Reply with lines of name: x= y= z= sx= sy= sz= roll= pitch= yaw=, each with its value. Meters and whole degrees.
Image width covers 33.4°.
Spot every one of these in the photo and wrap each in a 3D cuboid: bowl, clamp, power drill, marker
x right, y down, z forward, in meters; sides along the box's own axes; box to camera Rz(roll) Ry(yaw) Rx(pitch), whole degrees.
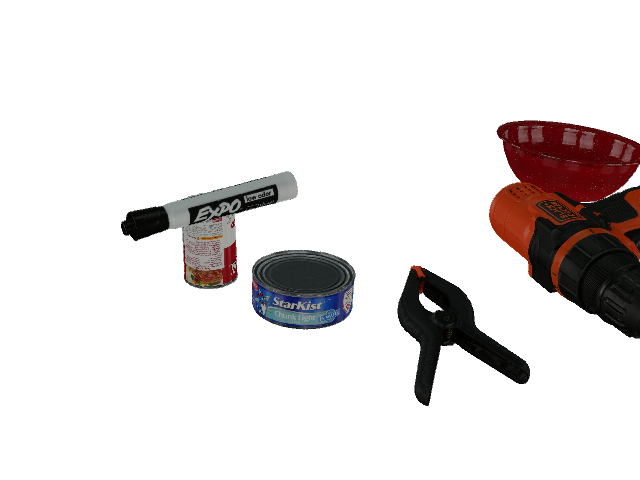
bowl: x=0.266 y=-0.082 z=1.148 sx=0.162 sy=0.055 sz=0.162 roll=6 pitch=21 yaw=-2
clamp: x=0.138 y=0.093 z=1.088 sx=0.120 sy=0.171 sz=0.039 roll=0 pitch=-44 yaw=-15
power drill: x=0.234 y=-0.003 z=0.731 sx=0.187 sy=0.057 sz=0.185 roll=-10 pitch=29 yaw=-18
marker: x=-0.071 y=-0.023 z=0.694 sx=0.120 sy=0.020 sz=0.020 roll=-16 pitch=7 yaw=-25

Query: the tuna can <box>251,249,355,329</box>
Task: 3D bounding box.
tuna can: x=-0.015 y=0.040 z=0.887 sx=0.086 sy=0.034 sz=0.086 roll=3 pitch=24 yaw=-1

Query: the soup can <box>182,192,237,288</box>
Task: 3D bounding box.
soup can: x=-0.138 y=-0.001 z=1.323 sx=0.068 sy=0.102 sz=0.068 roll=0 pitch=26 yaw=0
